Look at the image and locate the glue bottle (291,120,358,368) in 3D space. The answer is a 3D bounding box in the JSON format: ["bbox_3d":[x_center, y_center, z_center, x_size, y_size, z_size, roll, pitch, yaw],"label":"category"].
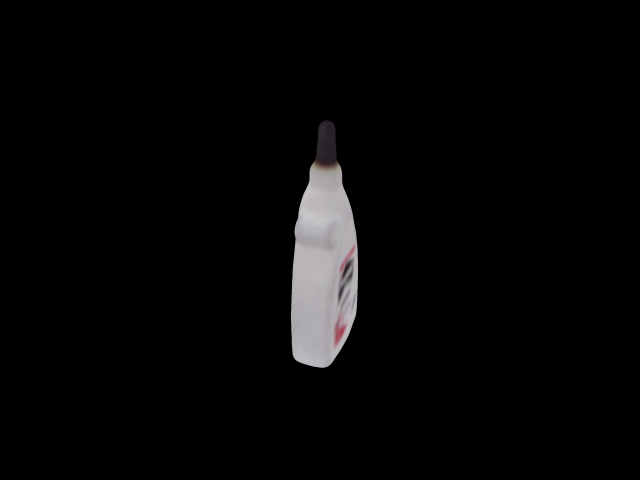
[{"bbox_3d":[0.004,0.001,0.400,0.037,0.173,0.078,8,32,14],"label":"glue bottle"}]
